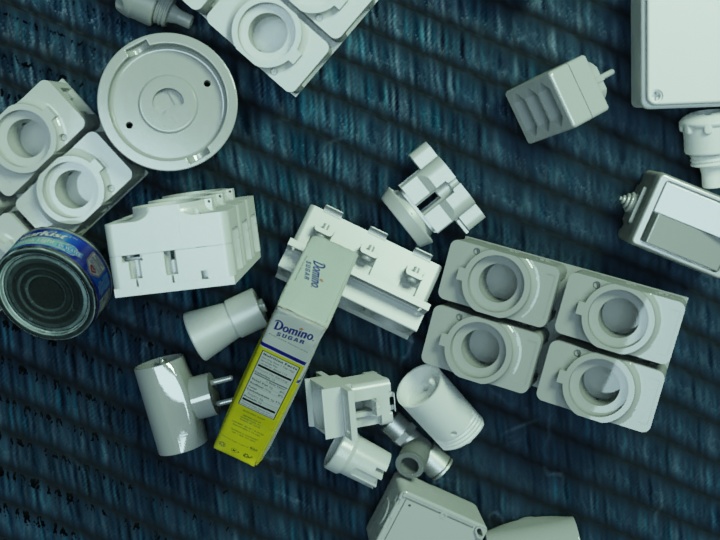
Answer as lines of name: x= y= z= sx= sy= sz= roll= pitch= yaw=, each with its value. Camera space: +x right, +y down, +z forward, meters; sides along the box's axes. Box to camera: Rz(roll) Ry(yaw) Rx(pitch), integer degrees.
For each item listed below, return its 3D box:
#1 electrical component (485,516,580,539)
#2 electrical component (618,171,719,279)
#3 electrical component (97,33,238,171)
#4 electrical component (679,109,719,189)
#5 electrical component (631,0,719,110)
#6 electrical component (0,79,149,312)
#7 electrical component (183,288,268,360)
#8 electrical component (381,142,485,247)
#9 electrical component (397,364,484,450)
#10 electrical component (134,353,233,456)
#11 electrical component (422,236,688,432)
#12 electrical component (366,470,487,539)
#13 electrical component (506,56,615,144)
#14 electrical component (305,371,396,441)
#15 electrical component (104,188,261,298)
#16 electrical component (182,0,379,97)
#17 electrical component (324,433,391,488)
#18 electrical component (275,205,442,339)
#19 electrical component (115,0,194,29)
electrical component: x=0.152 y=0.256 z=0.920 sx=0.077 sy=0.044 sz=0.079 roll=-10 pitch=98 yaw=3
electrical component: x=0.256 y=-0.039 z=0.869 sx=0.096 sy=0.061 sz=0.061 roll=22 pitch=98 yaw=-1
electrical component: x=-0.154 y=-0.130 z=0.866 sx=0.108 sy=0.060 sz=0.108 roll=0 pitch=90 yaw=-8
electrical component: x=0.284 y=-0.097 z=0.869 sx=0.048 sy=0.048 sz=0.062 roll=-7 pitch=104 yaw=3
electrical component: x=0.273 y=-0.183 z=0.851 sx=0.109 sy=0.056 sz=0.108 roll=-2 pitch=98 yaw=2
electrical component: x=-0.282 y=-0.055 z=0.883 sx=0.186 sy=0.060 sz=0.105 roll=-42 pitch=95 yaw=6
electrical component: x=-0.110 y=0.043 z=0.902 sx=0.065 sy=0.044 sz=0.044 roll=-25 pitch=96 yaw=0
electrical component: x=0.055 y=-0.056 z=0.875 sx=0.057 sy=0.058 sz=0.078 roll=-39 pitch=95 yaw=3
electrical component: x=0.070 y=0.120 z=0.899 sx=0.043 sy=0.043 sz=0.081 roll=-37 pitch=123 yaw=6
electrical component: x=-0.143 y=0.109 z=0.910 sx=0.079 sy=0.043 sz=0.077 roll=-14 pitch=97 yaw=3
electrical component: x=0.153 y=0.049 z=0.858 sx=0.186 sy=0.060 sz=0.105 roll=16 pitch=98 yaw=17
electrical component: x=0.061 y=0.220 z=0.913 sx=0.096 sy=0.061 sz=0.061 roll=25 pitch=97 yaw=-9
electrical component: x=0.170 y=-0.142 z=0.860 sx=0.077 sy=0.066 sz=0.047 roll=-29 pitch=97 yaw=-24
electrical component: x=-0.008 y=0.110 z=0.894 sx=0.064 sy=0.081 sz=0.042 roll=-7 pitch=99 yaw=-20
electrical component: x=-0.133 y=-0.026 z=0.837 sx=0.089 sy=0.150 sz=0.061 roll=-7 pitch=98 yaw=3
electrical component: x=-0.090 y=-0.239 z=0.852 sx=0.186 sy=0.060 sz=0.105 roll=41 pitch=97 yaw=-4
electrical component: x=-0.002 y=0.160 z=0.915 sx=0.046 sy=0.040 sz=0.040 roll=29 pitch=98 yaw=-7
electrical component: x=0.000 y=0.000 z=0.879 sx=0.121 sy=0.078 sz=0.063 roll=26 pitch=76 yaw=-2
electrical component: x=-0.165 y=-0.213 z=0.872 sx=0.061 sy=0.035 sz=0.035 roll=24 pitch=98 yaw=-4
